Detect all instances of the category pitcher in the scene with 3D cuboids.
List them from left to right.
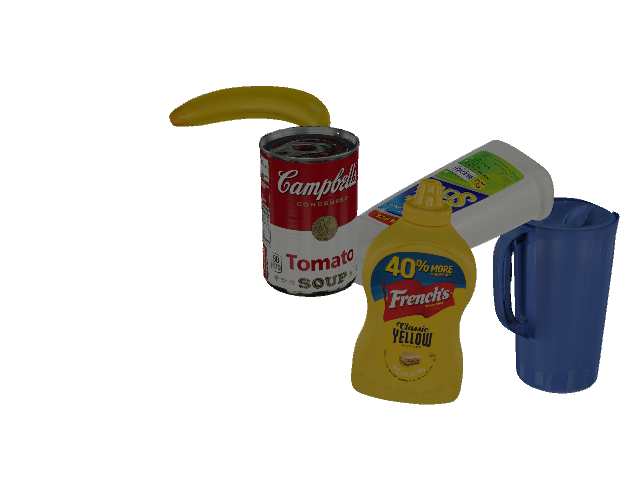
[{"bbox_3d":[0.305,0.074,1.395,0.149,0.243,0.144,4,20,15],"label":"pitcher"}]

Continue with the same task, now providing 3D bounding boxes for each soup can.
[{"bbox_3d":[-0.008,-0.021,0.738,0.068,0.102,0.068,0,24,0],"label":"soup can"}]

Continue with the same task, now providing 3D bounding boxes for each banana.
[{"bbox_3d":[-0.070,-0.146,1.196,0.198,0.037,0.069,8,42,18],"label":"banana"}]

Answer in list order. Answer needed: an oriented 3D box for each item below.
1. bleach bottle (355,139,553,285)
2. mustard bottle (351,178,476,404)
[{"bbox_3d":[0.110,-0.015,1.085,0.250,0.068,0.103,-28,45,-21],"label":"bleach bottle"},{"bbox_3d":[0.082,0.042,0.907,0.096,0.192,0.058,7,17,4],"label":"mustard bottle"}]
